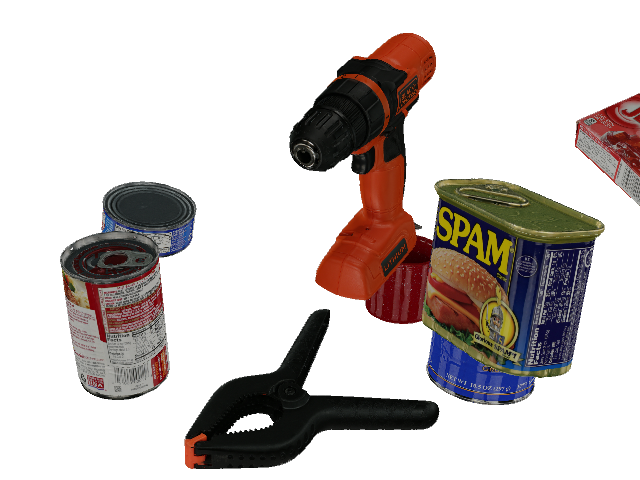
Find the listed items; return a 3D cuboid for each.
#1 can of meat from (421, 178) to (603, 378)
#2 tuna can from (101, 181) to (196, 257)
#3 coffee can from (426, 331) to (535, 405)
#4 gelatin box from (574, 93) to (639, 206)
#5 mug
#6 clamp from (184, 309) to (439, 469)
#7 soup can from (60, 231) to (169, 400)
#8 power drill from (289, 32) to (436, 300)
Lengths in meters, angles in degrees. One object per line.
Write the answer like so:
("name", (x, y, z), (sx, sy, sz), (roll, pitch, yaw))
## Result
("can of meat", (0.102, 0.019, 0.592), (0.057, 0.084, 0.102), (-3, 20, -28))
("tuna can", (-0.159, -0.019, 0.988), (0.086, 0.034, 0.086), (8, 31, -5))
("coffee can", (0.157, 0.064, 0.977), (0.103, 0.140, 0.103), (5, 23, -2))
("gelatin box", (0.246, -0.070, 0.799), (0.073, 0.030, 0.089), (-24, 51, -17))
("mug", (0.106, 0.049, 1.259), (0.117, 0.081, 0.093), (13, 25, 23))
("clamp", (-0.016, 0.141, 0.894), (0.209, 0.036, 0.165), (-27, 44, -36))
("soup can", (-0.144, 0.054, 0.760), (0.068, 0.102, 0.068), (-1, 29, 0))
("power drill", (0.033, -0.048, 0.828), (0.057, 0.188, 0.184), (21, 40, 23))
